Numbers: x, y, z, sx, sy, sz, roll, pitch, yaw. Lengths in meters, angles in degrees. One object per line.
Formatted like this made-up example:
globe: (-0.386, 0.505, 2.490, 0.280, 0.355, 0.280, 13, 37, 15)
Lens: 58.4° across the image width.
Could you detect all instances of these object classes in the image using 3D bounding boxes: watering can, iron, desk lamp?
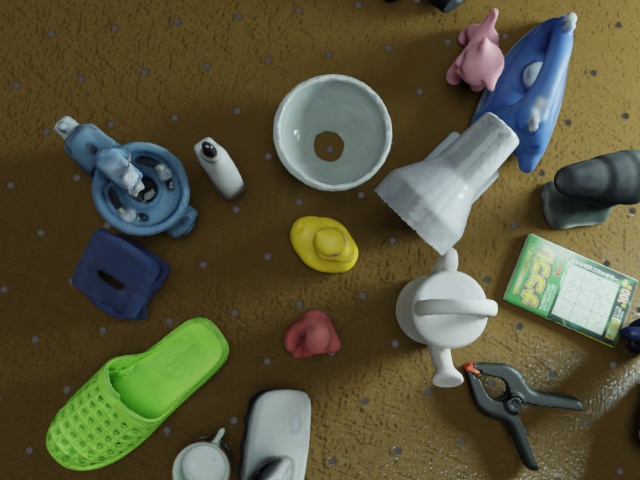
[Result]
watering can: (0.167, 0.098, 0.742, 0.101, 0.194, 0.173, -17, 84, -5)
iron: (0.315, -0.236, 0.819, 0.118, 0.141, 0.258, 22, 82, 0)
desk lamp: (0.165, -0.076, 0.754, 0.118, 0.213, 0.203, 44, 83, 3)

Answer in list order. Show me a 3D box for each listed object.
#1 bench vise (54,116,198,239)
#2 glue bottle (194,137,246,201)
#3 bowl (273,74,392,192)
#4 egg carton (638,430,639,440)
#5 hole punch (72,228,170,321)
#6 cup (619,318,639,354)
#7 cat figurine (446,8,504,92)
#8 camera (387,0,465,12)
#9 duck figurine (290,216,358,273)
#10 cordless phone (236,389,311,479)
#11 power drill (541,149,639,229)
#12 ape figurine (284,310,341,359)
bench vise: (-0.264, -0.081, 0.726, 0.207, 0.219, 0.121, 21, 82, 0)
glue bottle: (-0.138, -0.102, 0.760, 0.037, 0.173, 0.078, -39, 86, -7)
bowl: (0.016, -0.146, 0.824, 0.167, 0.074, 0.167, 0, 83, -3)
egg carton: (0.514, 0.242, 0.808, 0.107, 0.069, 0.150, 18, 82, -1)
hole punch: (-0.271, 0.050, 0.774, 0.108, 0.091, 0.101, 32, 82, 1)
cup: (0.464, 0.137, 0.805, 0.118, 0.095, 0.092, 6, 83, -2)
cat figurine: (0.234, -0.271, 0.830, 0.067, 0.117, 0.128, 17, 82, -1)
camera: (0.160, -0.410, 0.851, 0.143, 0.100, 0.137, -31, 86, -6)
duck figurine: (0.007, 0.003, 0.799, 0.104, 0.086, 0.077, 31, 82, 1)
cordless phone: (-0.058, 0.266, 0.713, 0.094, 0.185, 0.148, 4, 83, -2)
power drill: (0.386, -0.068, 0.768, 0.229, 0.208, 0.076, -8, 83, -4)
ape figurine: (-0.007, 0.133, 0.779, 0.078, 0.092, 0.076, 23, 82, 0)
